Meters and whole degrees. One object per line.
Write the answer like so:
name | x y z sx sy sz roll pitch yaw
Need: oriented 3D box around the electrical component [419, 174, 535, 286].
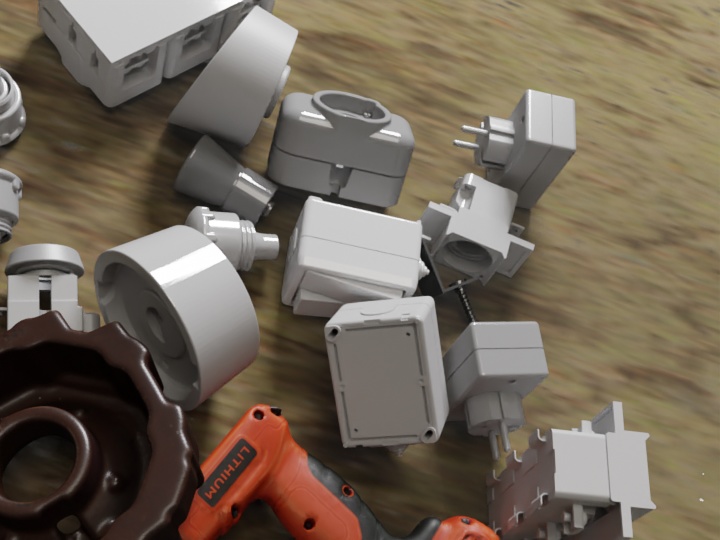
electrical component | 0.084 -0.031 0.778 0.081 0.042 0.063 22 56 -5

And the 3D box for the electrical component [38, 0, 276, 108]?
electrical component | -0.146 -0.192 0.781 0.150 0.061 0.089 -34 77 -28

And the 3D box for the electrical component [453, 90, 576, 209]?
electrical component | 0.107 -0.091 0.791 0.076 0.083 0.047 11 61 -11

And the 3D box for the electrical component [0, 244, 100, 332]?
electrical component | -0.196 0.016 0.668 0.066 0.048 0.055 0 71 -17

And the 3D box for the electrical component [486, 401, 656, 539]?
electrical component | 0.122 0.137 0.655 0.063 0.121 0.078 8 62 -10

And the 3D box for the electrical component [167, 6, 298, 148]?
electrical component | -0.086 -0.136 0.752 0.064 0.099 0.099 24 59 -11

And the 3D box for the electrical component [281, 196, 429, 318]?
electrical component | 0.000 0.000 0.725 0.096 0.061 0.061 12 61 -10

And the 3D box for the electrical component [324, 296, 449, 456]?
electrical component | 0.020 0.068 0.677 0.062 0.061 0.096 -6 102 14

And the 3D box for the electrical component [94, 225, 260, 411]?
electrical component | -0.106 0.024 0.657 0.060 0.108 0.108 -31 75 -34

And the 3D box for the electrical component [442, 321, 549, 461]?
electrical component | 0.085 0.084 0.693 0.047 0.083 0.075 0 63 -16

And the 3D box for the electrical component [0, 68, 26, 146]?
electrical component | -0.246 -0.115 0.711 0.048 0.062 0.048 7 62 -13

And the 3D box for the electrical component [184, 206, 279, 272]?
electrical component | -0.086 -0.017 0.719 0.062 0.048 0.048 3 62 -22

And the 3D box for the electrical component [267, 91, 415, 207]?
electrical component | -0.013 -0.088 0.757 0.095 0.059 0.053 12 26 -10

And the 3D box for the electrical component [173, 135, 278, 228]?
electrical component | -0.090 -0.058 0.741 0.065 0.044 0.044 31 59 -5

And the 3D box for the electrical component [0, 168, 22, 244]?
electrical component | -0.239 -0.032 0.682 0.048 0.048 0.062 -2 71 -17
